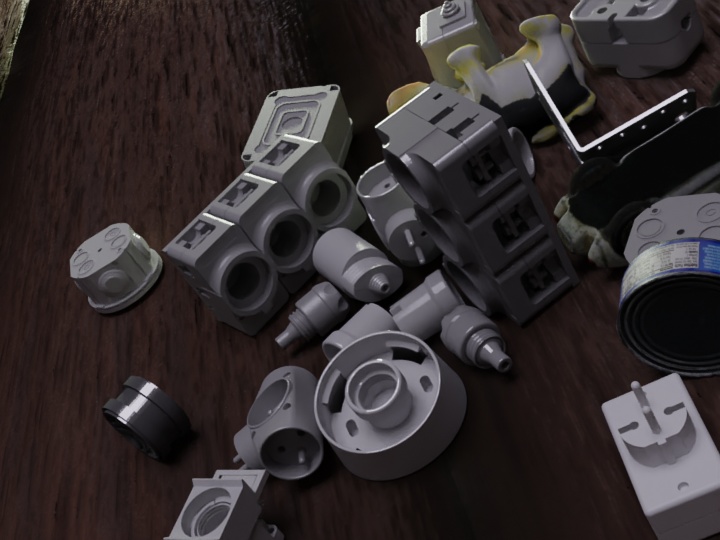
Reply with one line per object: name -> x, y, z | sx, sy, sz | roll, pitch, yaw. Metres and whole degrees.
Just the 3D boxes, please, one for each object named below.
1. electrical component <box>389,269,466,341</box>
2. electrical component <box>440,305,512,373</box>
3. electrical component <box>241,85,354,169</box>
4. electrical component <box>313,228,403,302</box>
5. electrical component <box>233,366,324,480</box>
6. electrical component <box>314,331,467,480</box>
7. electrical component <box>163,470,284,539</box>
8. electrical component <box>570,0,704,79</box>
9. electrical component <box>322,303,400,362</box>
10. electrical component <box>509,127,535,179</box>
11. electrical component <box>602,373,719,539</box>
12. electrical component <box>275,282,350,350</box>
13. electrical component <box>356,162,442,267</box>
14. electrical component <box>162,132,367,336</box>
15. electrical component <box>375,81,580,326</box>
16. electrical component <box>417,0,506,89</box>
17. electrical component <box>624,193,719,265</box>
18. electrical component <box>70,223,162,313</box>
electrical component -> 0.049, 0.028, 0.775 | 0.046, 0.040, 0.040 | -34, 34, 9
electrical component -> 0.081, 0.050, 0.726 | 0.035, 0.035, 0.061 | -38, 36, -7
electrical component -> -0.056, -0.116, 1.007 | 0.078, 0.057, 0.113 | -3, 43, 18
electrical component -> 0.000, 0.000, 0.845 | 0.043, 0.043, 0.081 | -40, 35, -10
electrical component -> -0.061, 0.116, 0.750 | 0.079, 0.044, 0.077 | -42, 22, 15
electrical component -> 0.020, 0.091, 0.721 | 0.099, 0.064, 0.099 | -14, 52, 19
electrical component -> -0.084, 0.170, 0.687 | 0.042, 0.063, 0.081 | -7, 42, 34
electrical component -> 0.230, -0.198, 0.887 | 0.095, 0.059, 0.053 | 14, 56, 48
electrical component -> 0.002, 0.052, 0.785 | 0.040, 0.040, 0.046 | 15, 51, 48
electrical component -> 0.103, -0.083, 0.867 | 0.065, 0.044, 0.044 | -19, 37, 28
electrical component -> 0.161, 0.090, 0.575 | 0.047, 0.075, 0.083 | -26, 35, 11
electrical component -> -0.039, 0.039, 0.838 | 0.061, 0.035, 0.035 | -40, 35, -5
electrical component -> 0.036, -0.033, 0.827 | 0.044, 0.077, 0.079 | -28, 36, 8
electrical component -> -0.075, -0.030, 0.902 | 0.150, 0.089, 0.062 | -47, 36, -18
electrical component -> 0.078, -0.042, 0.738 | 0.062, 0.150, 0.089 | -37, 35, -7
electrical component -> 0.089, -0.198, 0.967 | 0.061, 0.096, 0.061 | -20, 36, 19
electrical component -> 0.209, -0.006, 0.676 | 0.080, 0.051, 0.080 | -22, 36, 17
electrical component -> -0.235, -0.002, 1.030 | 0.080, 0.051, 0.080 | -22, 36, 17
